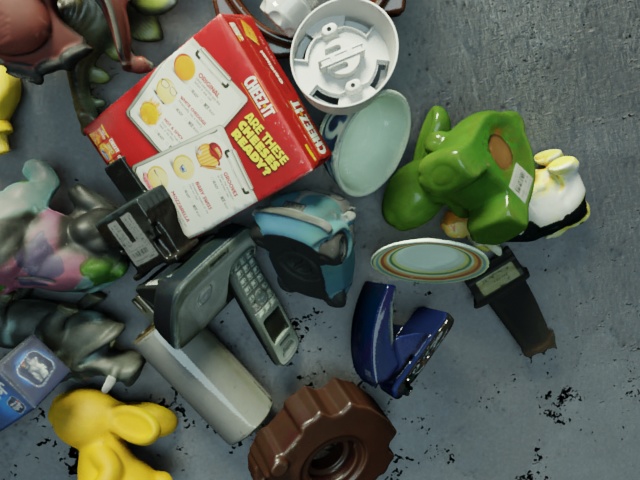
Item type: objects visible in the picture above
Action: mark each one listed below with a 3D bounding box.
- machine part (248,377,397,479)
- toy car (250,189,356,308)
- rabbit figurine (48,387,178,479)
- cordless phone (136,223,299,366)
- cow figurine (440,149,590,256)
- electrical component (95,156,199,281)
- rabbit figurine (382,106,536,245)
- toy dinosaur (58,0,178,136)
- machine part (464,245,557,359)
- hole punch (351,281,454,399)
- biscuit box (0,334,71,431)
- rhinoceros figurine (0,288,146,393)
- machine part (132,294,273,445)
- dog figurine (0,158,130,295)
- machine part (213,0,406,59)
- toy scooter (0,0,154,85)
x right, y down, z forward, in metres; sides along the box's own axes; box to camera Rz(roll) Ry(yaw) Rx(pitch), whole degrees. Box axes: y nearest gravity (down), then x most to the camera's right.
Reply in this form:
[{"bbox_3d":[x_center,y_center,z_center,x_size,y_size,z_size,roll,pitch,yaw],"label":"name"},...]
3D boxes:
[{"bbox_3d":[0.008,0.252,0.638,0.179,0.056,0.179,-11,116,-24],"label":"machine part"},{"bbox_3d":[-0.001,-0.002,0.602,0.109,0.161,0.103,14,57,26],"label":"toy car"},{"bbox_3d":[-0.255,0.251,0.635,0.162,0.122,0.173,-28,80,-1],"label":"rabbit figurine"},{"bbox_3d":[-0.101,0.089,0.605,0.089,0.146,0.184,-15,113,38],"label":"cordless phone"},{"bbox_3d":[0.230,-0.029,0.634,0.167,0.068,0.098,-28,109,4],"label":"cow figurine"},{"bbox_3d":[-0.188,-0.025,0.555,0.075,0.048,0.119,-20,107,29],"label":"electrical component"},{"bbox_3d":[0.131,-0.074,0.586,0.121,0.170,0.159,32,59,-24],"label":"rabbit figurine"},{"bbox_3d":[-0.228,-0.339,0.551,0.199,0.105,0.470,1,108,-10],"label":"toy dinosaur"},{"bbox_3d":[0.240,0.082,0.662,0.084,0.039,0.138,-37,98,1],"label":"machine part"},{"bbox_3d":[0.075,0.109,0.618,0.092,0.142,0.116,35,82,-9],"label":"hole punch"},{"bbox_3d":[-0.369,0.180,0.602,0.203,0.063,0.059,-33,104,28],"label":"biscuit box"},{"bbox_3d":[-0.298,0.115,0.628,0.190,0.073,0.112,20,98,-4],"label":"rhinoceros figurine"},{"bbox_3d":[-0.137,0.157,0.640,0.079,0.079,0.243,-40,99,4],"label":"machine part"},{"bbox_3d":[-0.316,0.025,0.536,0.191,0.219,0.108,33,125,-5],"label":"dog figurine"},{"bbox_3d":[-0.015,-0.294,0.555,0.202,0.087,0.200,-6,109,-3],"label":"machine part"},{"bbox_3d":[-0.234,-0.202,0.503,0.184,0.075,0.135,-28,113,-5],"label":"toy scooter"}]
